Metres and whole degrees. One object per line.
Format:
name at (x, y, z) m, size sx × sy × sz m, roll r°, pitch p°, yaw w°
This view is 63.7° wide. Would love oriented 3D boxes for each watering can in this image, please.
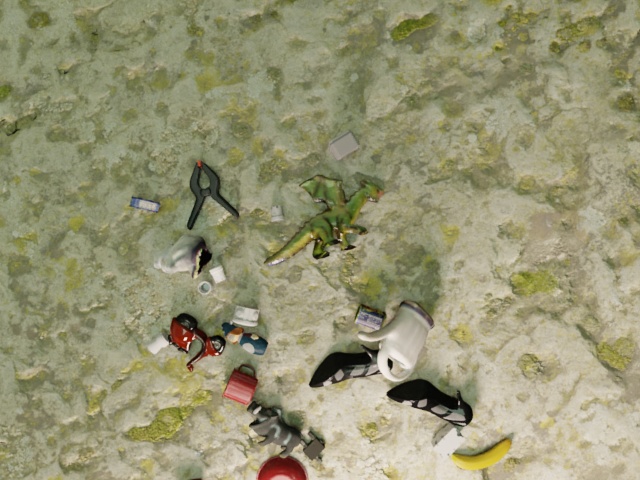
watering can at (0.223, 0.268, 1.460) m, size 0.104 × 0.341 × 0.228 m, roll 15°, pitch 64°, yaw 38°

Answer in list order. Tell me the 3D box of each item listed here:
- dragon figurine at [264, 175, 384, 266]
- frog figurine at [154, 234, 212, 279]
dragon figurine at (0.005, -0.079, 1.569) m, size 0.410 × 0.120 × 0.246 m, roll -14°, pitch 71°, yaw -2°
frog figurine at (-0.423, 0.040, 1.548) m, size 0.159 × 0.120 × 0.140 m, roll 12°, pitch 56°, yaw 10°
